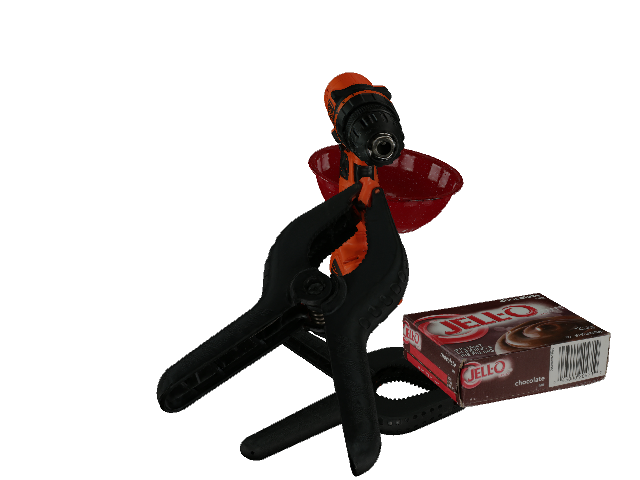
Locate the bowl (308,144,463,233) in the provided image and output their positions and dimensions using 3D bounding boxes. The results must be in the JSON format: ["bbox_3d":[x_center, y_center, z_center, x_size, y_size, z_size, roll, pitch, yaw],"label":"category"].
[{"bbox_3d":[0.065,-0.049,1.112,0.162,0.055,0.162,6,23,-3],"label":"bowl"}]

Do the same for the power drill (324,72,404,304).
[{"bbox_3d":[0.040,-0.039,0.912,0.057,0.188,0.184,-3,21,-5],"label":"power drill"}]

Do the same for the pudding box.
[{"bbox_3d":[0.124,0.072,0.725,0.113,0.039,0.090,-6,18,-19],"label":"pudding box"}]

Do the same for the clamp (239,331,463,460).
[{"bbox_3d":[0.030,0.145,0.987,0.210,0.036,0.164,6,44,14],"label":"clamp"}]

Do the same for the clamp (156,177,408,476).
[{"bbox_3d":[0.006,0.042,0.563,0.120,0.171,0.039,26,-26,19],"label":"clamp"}]
